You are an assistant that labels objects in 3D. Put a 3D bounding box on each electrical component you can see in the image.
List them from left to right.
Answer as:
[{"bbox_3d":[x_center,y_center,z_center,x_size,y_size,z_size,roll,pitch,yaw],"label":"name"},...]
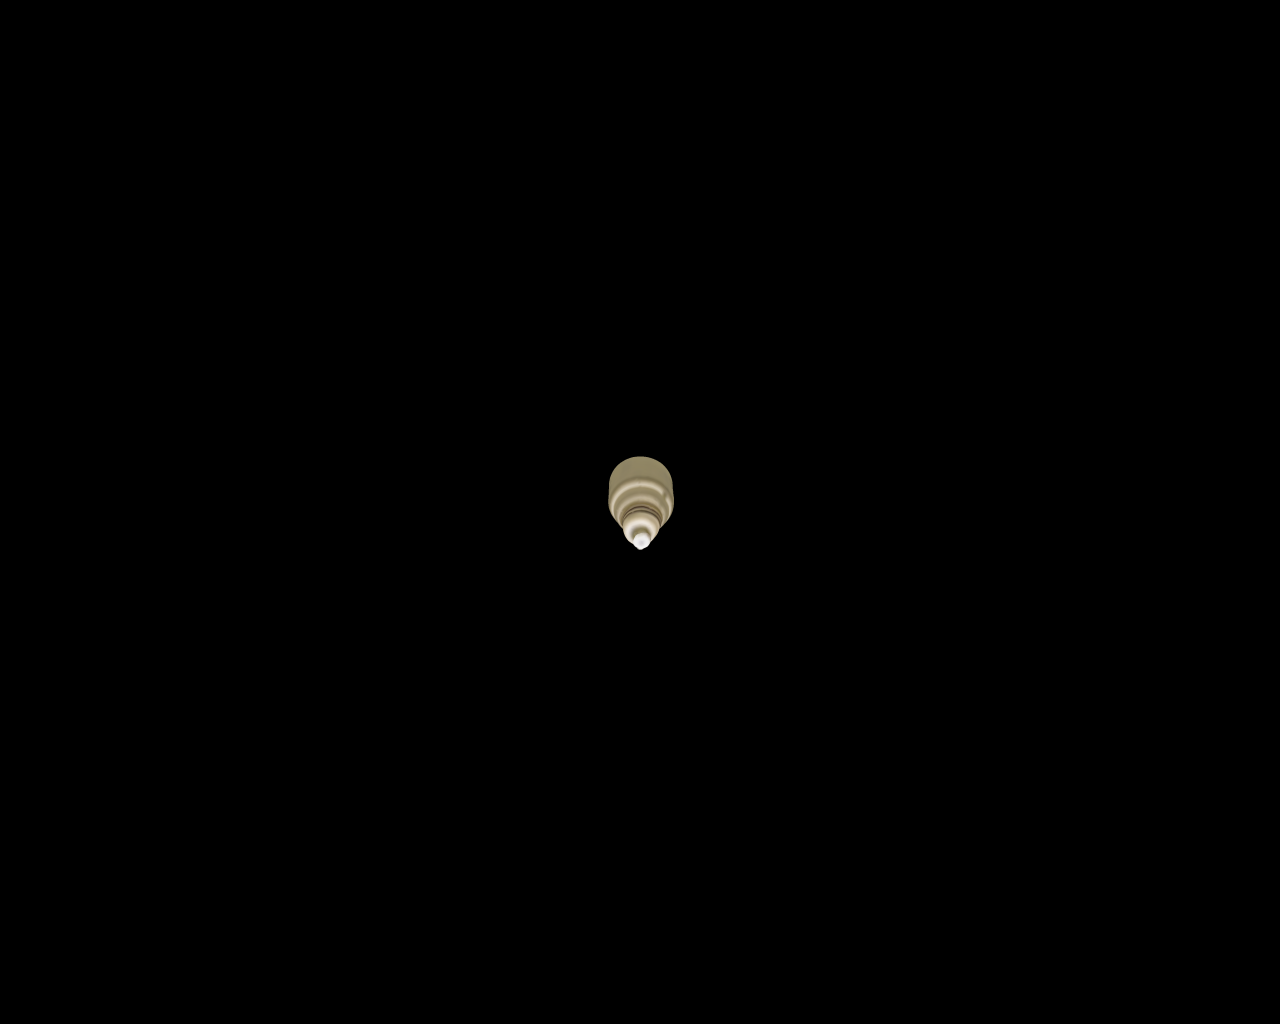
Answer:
[{"bbox_3d":[0.001,-0.003,0.650,0.040,0.040,0.078,0,31,0],"label":"electrical component"}]
